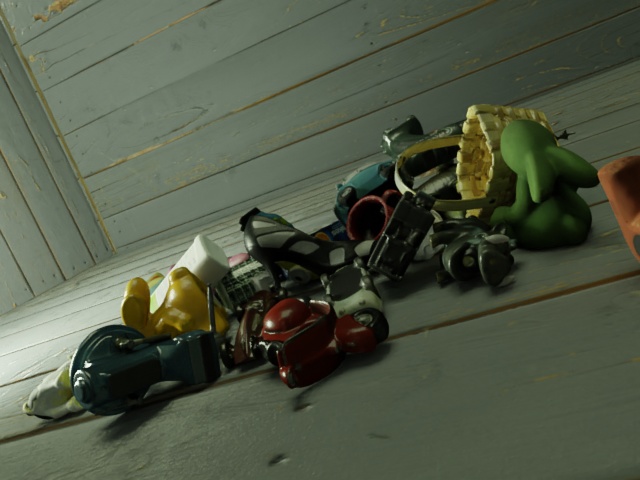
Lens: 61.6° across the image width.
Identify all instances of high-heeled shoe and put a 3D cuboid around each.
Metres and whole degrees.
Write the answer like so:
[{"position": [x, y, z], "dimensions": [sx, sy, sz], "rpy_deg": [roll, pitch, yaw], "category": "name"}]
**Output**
[{"position": [-0.002, -0.003, 0.917], "dimensions": [0.249, 0.145, 0.086], "rpy_deg": [-15, -21, -7], "category": "high-heeled shoe"}]

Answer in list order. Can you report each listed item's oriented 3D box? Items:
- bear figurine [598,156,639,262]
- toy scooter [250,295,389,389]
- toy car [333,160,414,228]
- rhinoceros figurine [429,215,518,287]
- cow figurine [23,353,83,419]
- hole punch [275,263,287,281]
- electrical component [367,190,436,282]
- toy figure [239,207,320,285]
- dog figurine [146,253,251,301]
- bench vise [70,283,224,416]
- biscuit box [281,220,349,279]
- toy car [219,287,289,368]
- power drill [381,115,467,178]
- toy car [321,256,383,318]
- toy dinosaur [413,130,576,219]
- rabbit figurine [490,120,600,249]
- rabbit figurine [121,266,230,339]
[{"position": [0.390, -0.044, 0.495], "dimensions": [0.196, 0.131, 0.120], "rpy_deg": [-26, 17, 9], "category": "bear figurine"}, {"position": [-0.021, 0.121, 0.629], "dimensions": [0.184, 0.075, 0.135], "rpy_deg": [-3, 22, 47], "category": "toy scooter"}, {"position": [0.094, -0.098, 1.038], "dimensions": [0.161, 0.109, 0.103], "rpy_deg": [-40, 39, 9], "category": "toy car"}, {"position": [0.206, 0.016, 0.719], "dimensions": [0.112, 0.073, 0.190], "rpy_deg": [-9, 11, 10], "category": "rhinoceros figurine"}, {"position": [-0.396, 0.225, 0.866], "dimensions": [0.098, 0.068, 0.167], "rpy_deg": [-26, 9, 9], "category": "cow figurine"}, {"position": [-0.083, 0.030, 1.150], "dimensions": [0.142, 0.092, 0.116], "rpy_deg": [-26, 15, -37], "category": "hole punch"}, {"position": [0.122, -0.008, 0.787], "dimensions": [0.134, 0.058, 0.115], "rpy_deg": [-62, -5, 3], "category": "electrical component"}, {"position": [-0.063, 0.007, 0.990], "dimensions": [0.089, 0.180, 0.082], "rpy_deg": [-50, -7, 7], "category": "toy figure"}, {"position": [-0.229, 0.092, 1.082], "dimensions": [0.219, 0.108, 0.191], "rpy_deg": [-14, 13, 26], "category": "dog figurine"}, {"position": [-0.261, 0.166, 0.758], "dimensions": [0.241, 0.128, 0.223], "rpy_deg": [-7, 15, 39], "category": "bench vise"}, {"position": [0.010, 0.007, 1.101], "dimensions": [0.203, 0.062, 0.059], "rpy_deg": [-27, -1, -28], "category": "biscuit box"}, {"position": [-0.094, 0.122, 0.796], "dimensions": [0.089, 0.053, 0.202], "rpy_deg": [-18, 14, 7], "category": "toy car"}, {"position": [0.237, -0.211, 1.138], "dimensions": [0.232, 0.085, 0.207], "rpy_deg": [-32, 31, -9], "category": "power drill"}, {"position": [0.044, 0.074, 0.771], "dimensions": [0.073, 0.056, 0.202], "rpy_deg": [-27, 9, 4], "category": "toy car"}, {"position": [0.278, -0.106, 1.080], "dimensions": [0.471, 0.105, 0.199], "rpy_deg": [-32, 20, -5], "category": "toy dinosaur"}, {"position": [0.287, -0.076, 0.718], "dimensions": [0.121, 0.170, 0.159], "rpy_deg": [-22, 10, 4], "category": "rabbit figurine"}, {"position": [-0.252, 0.135, 0.866], "dimensions": [0.173, 0.162, 0.122], "rpy_deg": [-40, 24, 1], "category": "rabbit figurine"}]
